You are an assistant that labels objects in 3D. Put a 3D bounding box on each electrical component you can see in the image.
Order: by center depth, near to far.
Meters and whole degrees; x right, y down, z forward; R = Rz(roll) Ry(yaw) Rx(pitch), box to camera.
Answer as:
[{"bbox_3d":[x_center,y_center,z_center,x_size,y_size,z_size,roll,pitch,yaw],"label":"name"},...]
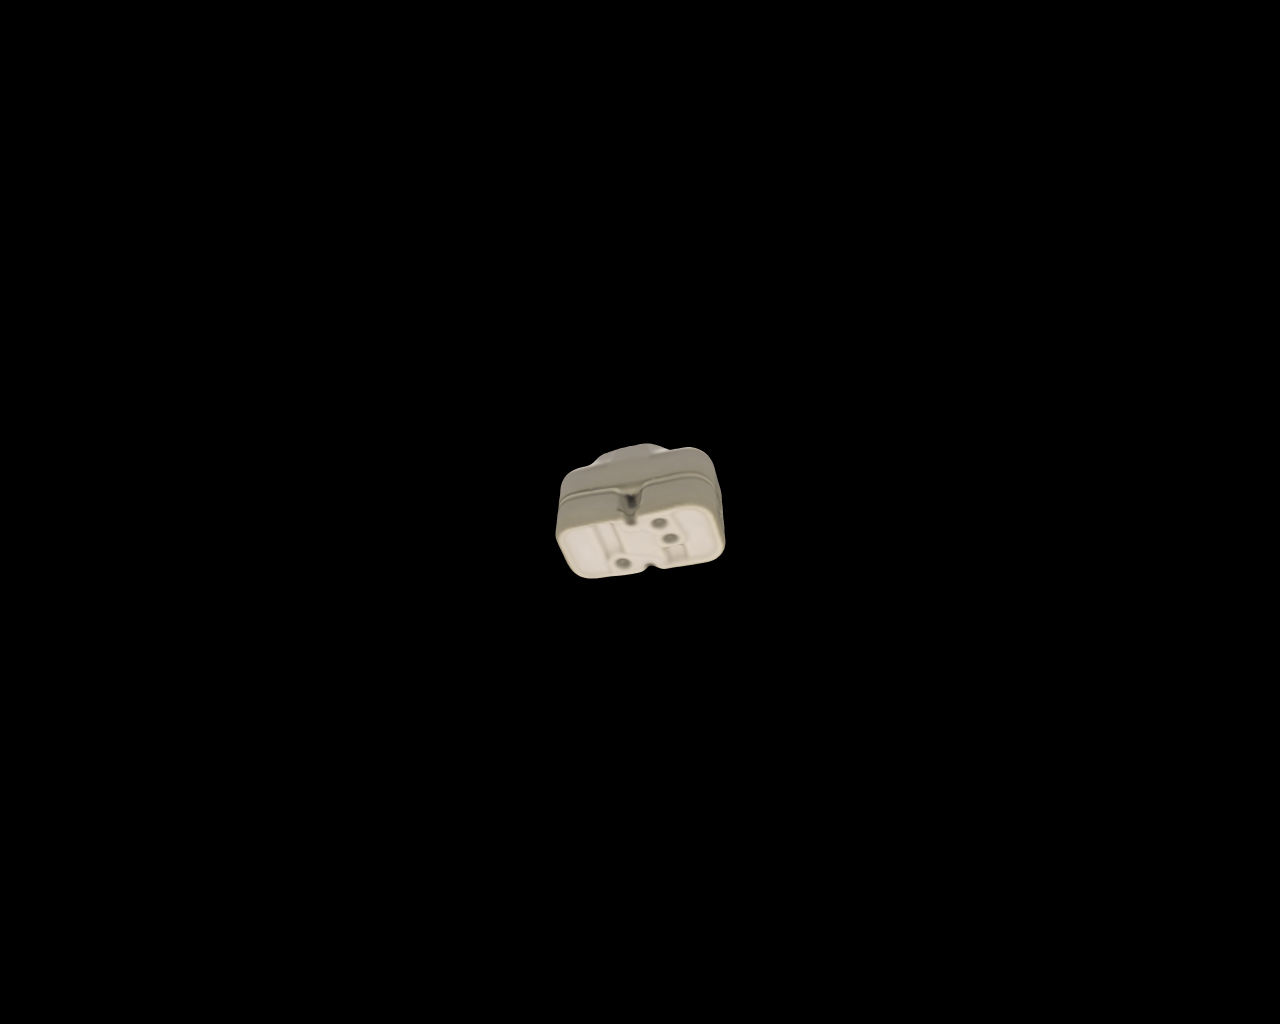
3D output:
[{"bbox_3d":[0.001,-0.003,0.650,0.095,0.059,0.053,-10,-43,11],"label":"electrical component"}]
